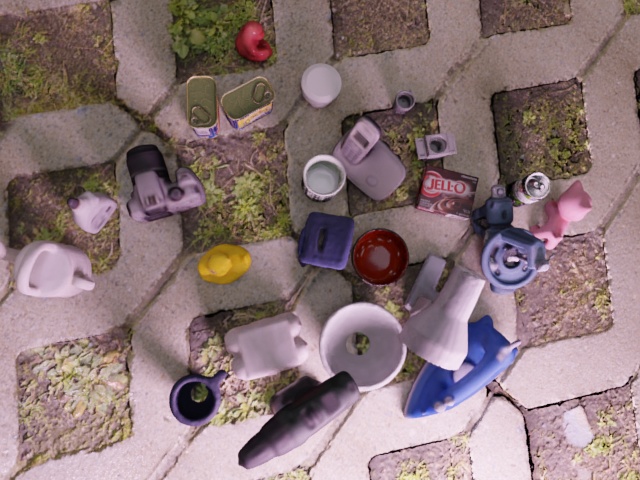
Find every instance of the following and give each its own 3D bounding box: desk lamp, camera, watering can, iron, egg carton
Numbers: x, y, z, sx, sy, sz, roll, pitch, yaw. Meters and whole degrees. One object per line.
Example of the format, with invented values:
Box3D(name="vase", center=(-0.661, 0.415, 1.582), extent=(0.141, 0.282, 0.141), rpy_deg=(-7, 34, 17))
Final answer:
Box3D(name="desk lamp", center=(0.223, 0.125, 1.055), extent=(0.118, 0.213, 0.203), rpy_deg=(25, 83, -2))
Box3D(name="camera", center=(-0.304, -0.115, 1.085), extent=(0.143, 0.100, 0.137), rpy_deg=(-18, 86, -7))
Box3D(name="watering can", center=(-0.489, 0.051, 1.005), extent=(0.173, 0.194, 0.101), rpy_deg=(0, 85, -5))
Box3D(name="iron", center=(0.270, 0.262, 1.082), extent=(0.258, 0.141, 0.118), rpy_deg=(-41, 89, -7))
Box3D(name="egg carton", center=(-0.100, 0.203, 1.090), extent=(0.150, 0.069, 0.107), rpy_deg=(-17, 86, -7))

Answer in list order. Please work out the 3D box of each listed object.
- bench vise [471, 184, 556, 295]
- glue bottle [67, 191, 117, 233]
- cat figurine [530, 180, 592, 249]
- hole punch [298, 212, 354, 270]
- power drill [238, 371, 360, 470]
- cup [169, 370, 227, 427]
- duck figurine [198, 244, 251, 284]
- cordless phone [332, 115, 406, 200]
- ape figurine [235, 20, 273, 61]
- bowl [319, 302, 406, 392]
Box3D(name="bench vise", center=(0.350, 0.001, 1.075), extent=(0.121, 0.219, 0.207), rpy_deg=(-26, 87, -7))
Box3D(name="glue bottle", center=(-0.420, -0.057, 1.032), extent=(0.037, 0.173, 0.078), rpy_deg=(36, 83, -1))
Box3D(name="cat figurine", center=(0.492, -0.050, 1.144), extent=(0.067, 0.117, 0.128), rpy_deg=(31, 83, -1))
Box3D(name="hole punch", center=(0.010, 0.004, 1.108), extent=(0.101, 0.091, 0.109), rpy_deg=(12, 84, -4))
Box3D(name="power drill", center=(-0.039, 0.309, 1.015), extent=(0.230, 0.208, 0.075), rpy_deg=(-32, 88, -7))
Box3D(name="cup", center=(-0.216, 0.279, 1.059), extent=(0.118, 0.095, 0.092), rpy_deg=(-44, 90, -7))
Box3D(name="duck figurine", center=(-0.184, 0.044, 1.089), extent=(0.104, 0.086, 0.077), rpy_deg=(-15, 86, -6))
Box3D(name="cordless phone", center=(0.102, -0.158, 1.084), extent=(0.147, 0.185, 0.094), rpy_deg=(41, 83, 0))
Box3D(name="ape figurine", center=(-0.131, -0.401, 1.132), extent=(0.076, 0.092, 0.078), rpy_deg=(-2, 85, -5))
Box3D(name="bowl", center=(0.077, 0.202, 1.104), extent=(0.167, 0.074, 0.167), rpy_deg=(1, 85, -5))
